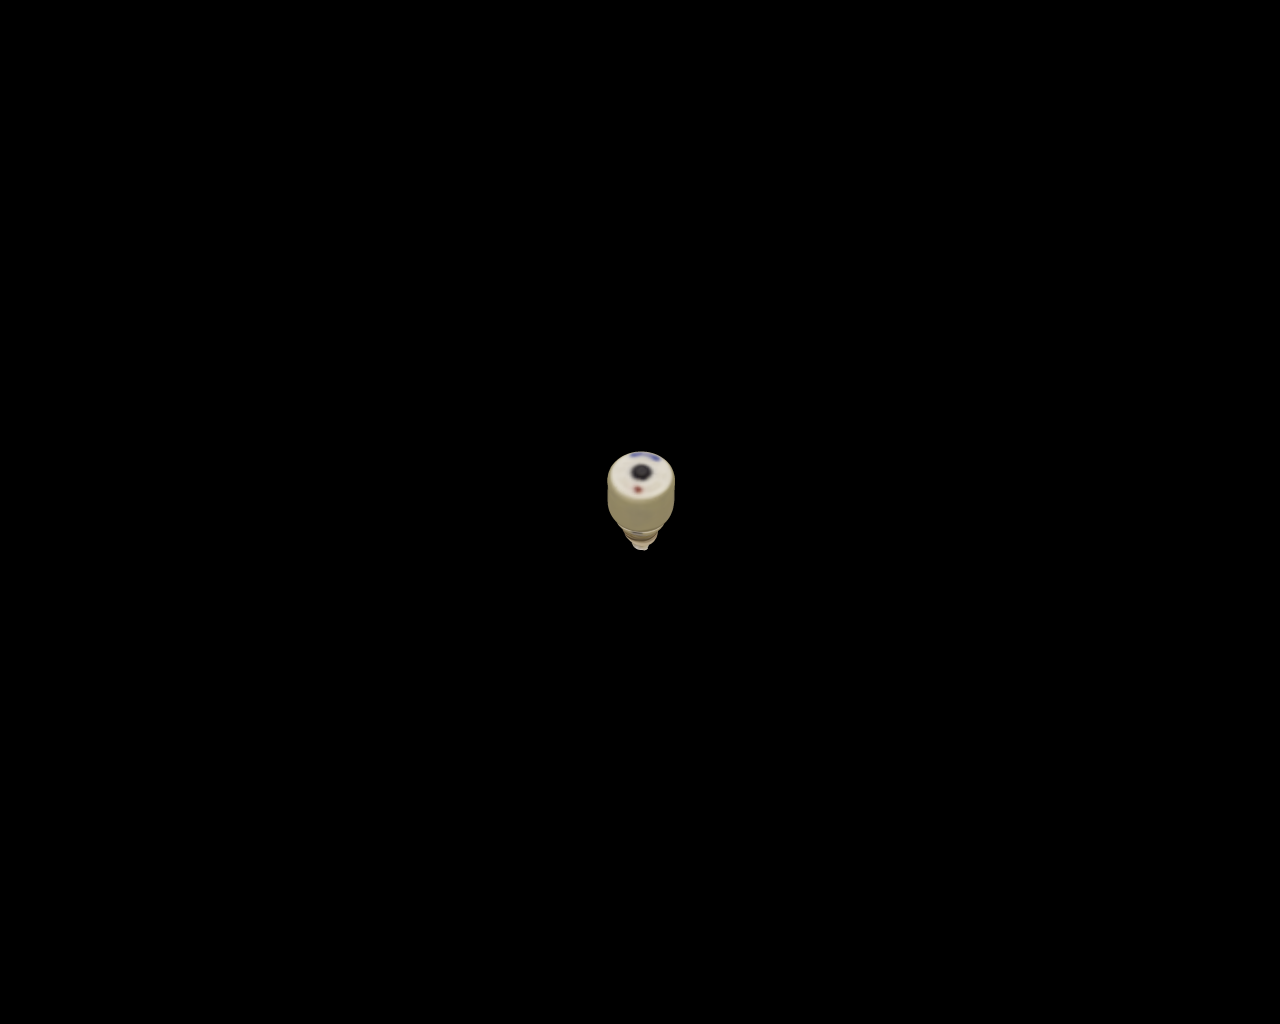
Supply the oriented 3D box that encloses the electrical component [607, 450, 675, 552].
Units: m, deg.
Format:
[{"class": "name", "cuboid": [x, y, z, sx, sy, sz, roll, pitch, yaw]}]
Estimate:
[{"class": "electrical component", "cuboid": [0.001, -0.003, 0.650, 0.040, 0.040, 0.078, 0, -37, 0]}]
